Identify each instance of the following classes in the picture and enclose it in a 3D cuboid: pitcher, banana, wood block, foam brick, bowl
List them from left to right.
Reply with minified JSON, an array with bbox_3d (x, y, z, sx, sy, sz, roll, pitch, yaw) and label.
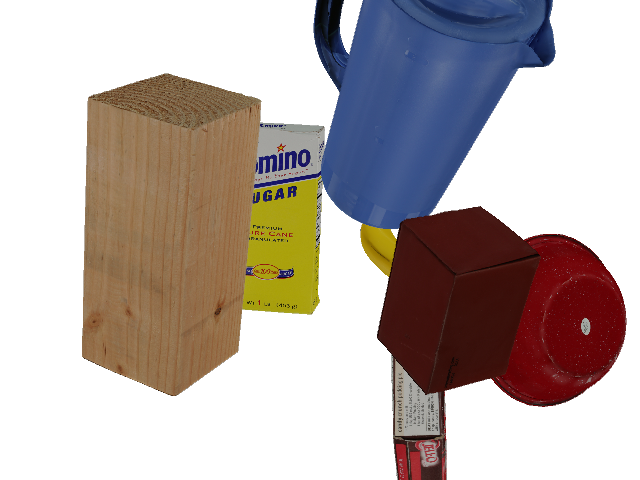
[{"bbox_3d":[-0.110,-0.005,0.779,0.090,0.206,0.090,19,27,24],"label":"wood block"},{"bbox_3d":[0.088,0.017,1.181,0.069,0.037,0.198,2,23,-34],"label":"banana"},{"bbox_3d":[0.068,-0.125,0.841,0.144,0.149,0.243,0,-36,-15],"label":"pitcher"},{"bbox_3d":[0.068,0.030,0.542,0.052,0.078,0.051,-10,38,-27],"label":"foam brick"},{"bbox_3d":[0.222,0.075,0.968,0.161,0.162,0.055,0,2,-24],"label":"bowl"}]

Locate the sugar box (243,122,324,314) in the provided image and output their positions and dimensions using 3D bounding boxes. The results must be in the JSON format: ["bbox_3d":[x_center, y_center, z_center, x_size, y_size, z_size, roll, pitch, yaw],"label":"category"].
[{"bbox_3d":[-0.046,-0.022,1.012,0.093,0.176,0.048,3,15,8],"label":"sugar box"}]

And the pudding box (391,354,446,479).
[{"bbox_3d":[0.071,0.118,0.760,0.039,0.113,0.090,-3,-43,4],"label":"pudding box"}]
